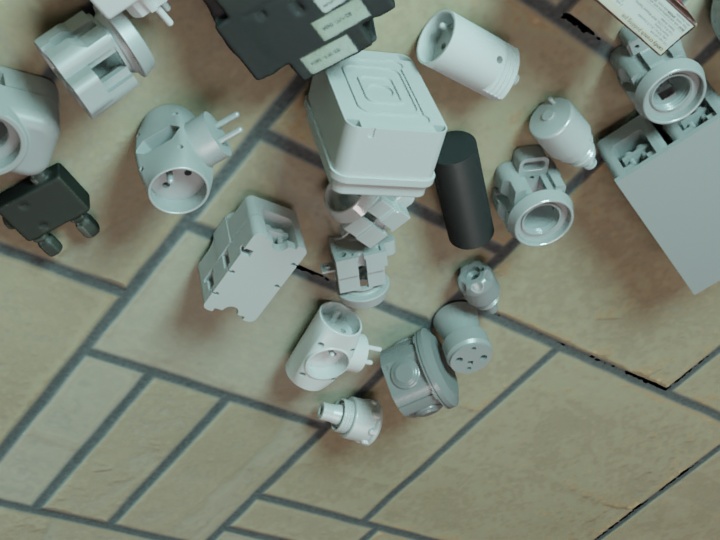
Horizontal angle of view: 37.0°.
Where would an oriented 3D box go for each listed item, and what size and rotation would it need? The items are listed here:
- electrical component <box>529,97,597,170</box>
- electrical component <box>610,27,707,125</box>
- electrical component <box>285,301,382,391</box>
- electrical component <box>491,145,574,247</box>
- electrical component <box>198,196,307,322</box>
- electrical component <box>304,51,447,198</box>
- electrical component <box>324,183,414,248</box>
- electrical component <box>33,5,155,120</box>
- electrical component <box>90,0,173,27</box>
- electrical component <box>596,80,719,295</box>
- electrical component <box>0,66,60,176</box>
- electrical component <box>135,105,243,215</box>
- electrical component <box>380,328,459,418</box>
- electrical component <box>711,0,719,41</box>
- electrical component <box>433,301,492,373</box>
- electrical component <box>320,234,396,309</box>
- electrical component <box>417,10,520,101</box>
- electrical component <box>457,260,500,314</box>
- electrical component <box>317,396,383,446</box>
[{"bbox_3d":[0.171,-0.108,0.882,0.040,0.040,0.078,-36,133,18],"label":"electrical component"},{"bbox_3d":[0.236,-0.152,0.847,0.058,0.057,0.078,-29,135,11],"label":"electrical component"},{"bbox_3d":[-0.018,0.074,0.999,0.079,0.044,0.077,12,128,-27],"label":"electrical component"},{"bbox_3d":[0.147,-0.057,0.912,0.058,0.057,0.078,-7,135,-10],"label":"electrical component"},{"bbox_3d":[-0.091,-0.011,0.885,0.050,0.055,0.089,19,125,-31],"label":"electrical component"},{"bbox_3d":[0.009,-0.107,0.781,0.078,0.113,0.057,1,130,-18],"label":"electrical component"},{"bbox_3d":[0.003,-0.054,0.881,0.066,0.048,0.055,-37,140,19],"label":"electrical component"},{"bbox_3d":[-0.176,-0.143,0.721,0.057,0.078,0.058,-38,136,-9],"label":"electrical component"},{"bbox_3d":[-0.144,-0.188,0.688,0.047,0.065,0.076,-30,134,12],"label":"electrical component"},{"bbox_3d":[0.295,-0.072,0.941,0.105,0.060,0.186,-33,134,15],"label":"electrical component"},{"bbox_3d":[-0.258,-0.104,0.740,0.095,0.059,0.053,12,129,-27],"label":"electrical component"},{"bbox_3d":[-0.120,-0.090,0.784,0.079,0.077,0.043,-28,135,11],"label":"electrical component"},{"bbox_3d":[0.058,0.100,1.024,0.051,0.080,0.080,-25,135,15],"label":"electrical component"},{"bbox_3d":[0.323,-0.202,0.822,0.108,0.060,0.108,-9,135,-9],"label":"electrical component"},{"bbox_3d":[0.097,0.064,1.017,0.045,0.055,0.045,-9,135,-9],"label":"electrical component"},{"bbox_3d":[0.000,0.000,0.932,0.066,0.048,0.055,-12,128,-6],"label":"electrical component"},{"bbox_3d":[0.087,-0.158,0.805,0.081,0.043,0.043,20,124,-32],"label":"electrical component"},{"bbox_3d":[0.113,0.020,0.994,0.035,0.035,0.061,-26,138,8],"label":"electrical component"},{"bbox_3d":[-0.011,0.147,1.074,0.062,0.048,0.048,17,127,-21],"label":"electrical component"}]
